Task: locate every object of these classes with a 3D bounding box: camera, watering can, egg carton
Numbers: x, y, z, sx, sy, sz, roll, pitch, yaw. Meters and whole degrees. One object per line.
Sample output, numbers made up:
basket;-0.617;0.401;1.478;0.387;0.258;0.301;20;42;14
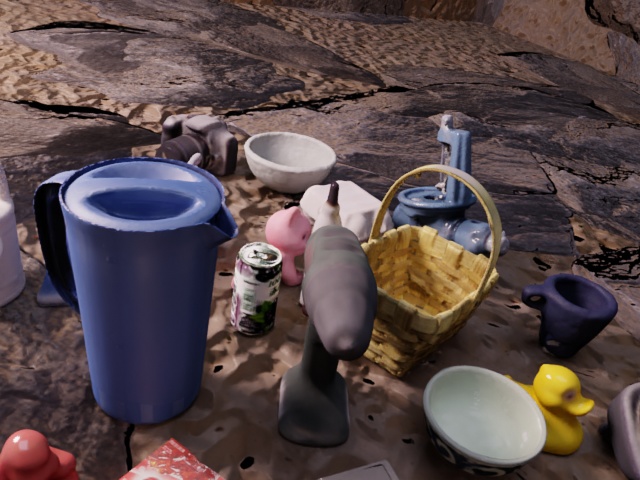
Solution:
camera;-0.236;-0.171;1.021;0.142;0.101;0.137;24;34;22
watering can;-0.389;-0.019;0.637;0.172;0.194;0.101;24;34;21
egg carton;0.040;-0.040;0.920;0.107;0.069;0.149;-15;40;-36

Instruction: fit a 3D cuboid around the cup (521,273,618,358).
cup;0.310;0.103;0.743;0.118;0.095;0.091;9;31;-3

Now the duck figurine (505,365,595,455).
duck figurine;0.243;0.171;0.621;0.104;0.086;0.078;27;35;26

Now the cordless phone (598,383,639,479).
cordless phone;0.385;0.161;0.583;0.148;0.185;0.094;-2;33;-19

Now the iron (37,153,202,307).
iron;-0.243;-0.022;0.736;0.118;0.141;0.259;28;35;27

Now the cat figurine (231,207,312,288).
cat figurine;-0.056;0.008;0.767;0.067;0.118;0.128;26;34;24

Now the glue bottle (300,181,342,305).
glue bottle;0.007;0.003;0.740;0.037;0.173;0.078;12;31;3

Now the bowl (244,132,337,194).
bowl;-0.056;-0.131;1.035;0.167;0.075;0.167;8;31;-4

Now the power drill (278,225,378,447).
power drill;0.009;0.095;0.556;0.075;0.208;0.229;7;31;-6

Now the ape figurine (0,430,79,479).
ape figurine;-0.228;0.187;0.447;0.076;0.092;0.078;31;37;30

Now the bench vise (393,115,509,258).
bench vise;0.213;-0.065;0.867;0.206;0.220;0.122;29;36;28
